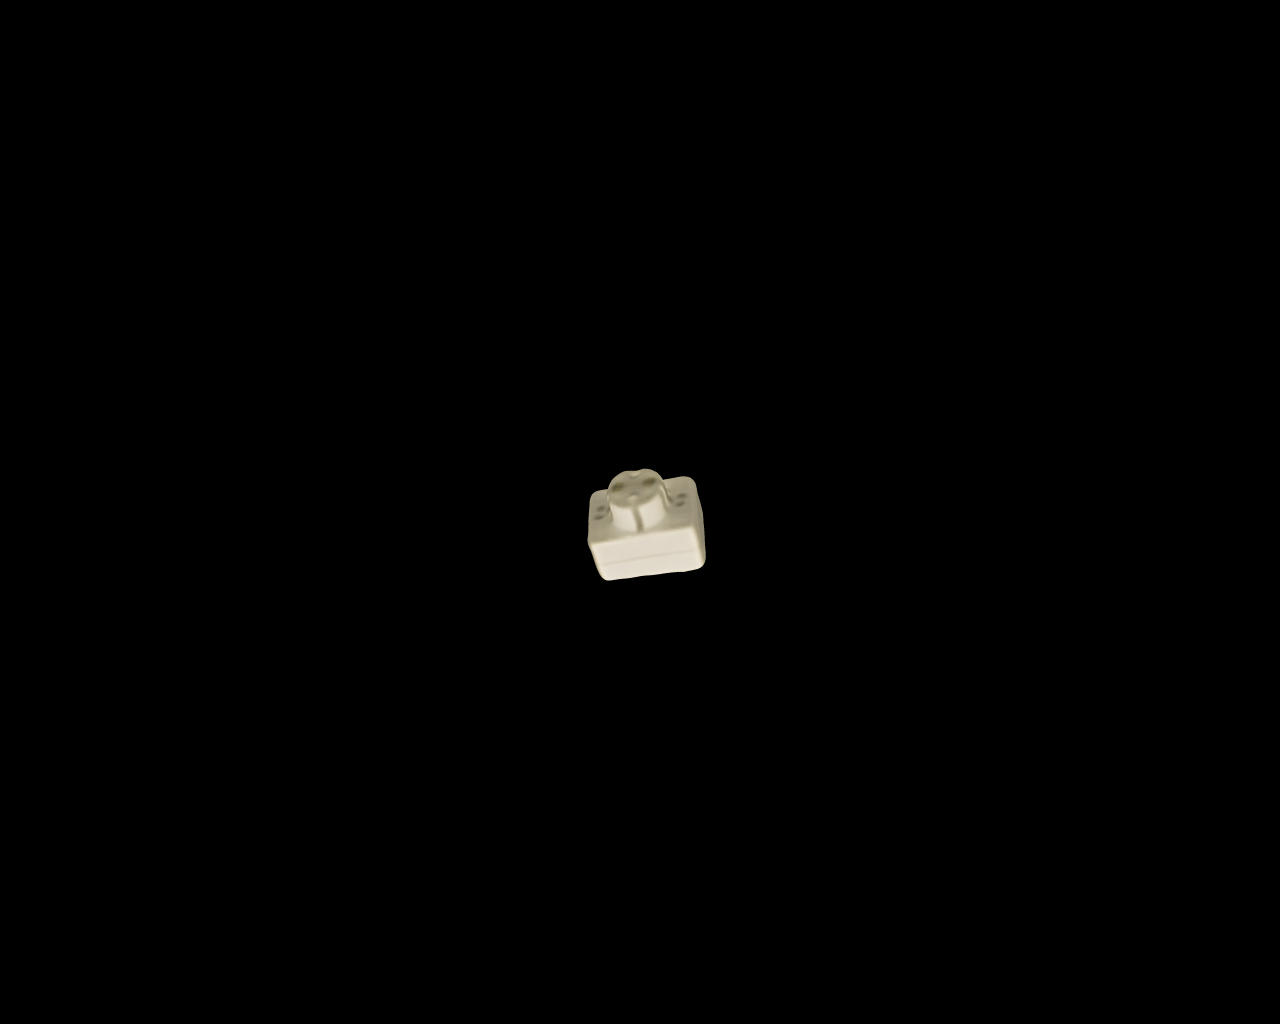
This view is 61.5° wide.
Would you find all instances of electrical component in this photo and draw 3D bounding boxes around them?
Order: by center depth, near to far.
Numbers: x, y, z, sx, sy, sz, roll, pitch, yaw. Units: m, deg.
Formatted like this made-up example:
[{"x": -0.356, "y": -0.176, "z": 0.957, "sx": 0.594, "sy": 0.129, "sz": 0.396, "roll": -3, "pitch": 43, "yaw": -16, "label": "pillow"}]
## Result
[{"x": 0.001, "y": -0.003, "z": 0.650, "sx": 0.066, "sy": 0.047, "sz": 0.076, "roll": -9, "pitch": -46, "yaw": 9, "label": "electrical component"}]
